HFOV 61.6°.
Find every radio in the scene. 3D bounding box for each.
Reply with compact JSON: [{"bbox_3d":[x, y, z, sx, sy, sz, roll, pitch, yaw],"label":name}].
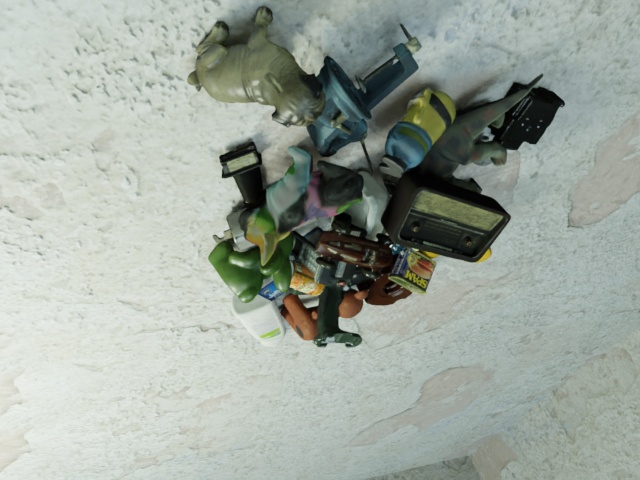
[{"bbox_3d":[0.242,-0.040,1.049,0.229,0.073,0.131,15,120,-23],"label":"radio"}]

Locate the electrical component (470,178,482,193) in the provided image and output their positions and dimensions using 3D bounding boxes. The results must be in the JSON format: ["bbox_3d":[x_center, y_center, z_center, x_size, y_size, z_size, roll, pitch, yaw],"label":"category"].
[{"bbox_3d":[0.303,-0.098,1.234,0.119,0.048,0.074,-9,140,-22],"label":"electrical component"}]

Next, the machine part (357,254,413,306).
[{"bbox_3d":[0.187,0.107,1.415,0.179,0.056,0.179,-14,142,-11],"label":"machine part"}]

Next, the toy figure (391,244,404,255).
[{"bbox_3d":[0.206,-0.022,1.265,0.154,0.064,0.058,-52,173,39],"label":"toy figure"}]

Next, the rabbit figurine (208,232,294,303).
[{"bbox_3d":[-0.123,0.036,1.104,0.170,0.159,0.121,-43,131,0],"label":"rabbit figurine"}]

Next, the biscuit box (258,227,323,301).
[{"bbox_3d":[-0.059,0.057,1.216,0.203,0.059,0.062,-35,142,14],"label":"biscuit box"}]

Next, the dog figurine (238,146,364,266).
[{"bbox_3d":[-0.039,-0.050,0.974,0.191,0.108,0.219,23,99,-4],"label":"dog figurine"}]

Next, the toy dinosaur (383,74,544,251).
[{"bbox_3d":[0.255,-0.171,1.071,0.192,0.131,0.404,1,130,-30],"label":"toy dinosaur"}]

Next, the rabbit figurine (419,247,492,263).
[{"bbox_3d":[0.310,0.003,1.305,0.173,0.122,0.162,-18,163,30],"label":"rabbit figurine"}]

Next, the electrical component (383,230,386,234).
[{"bbox_3d":[0.138,-0.043,1.219,0.078,0.045,0.102,-35,156,-35],"label":"electrical component"}]

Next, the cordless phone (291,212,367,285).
[{"bbox_3d":[-0.002,-0.004,1.103,0.088,0.184,0.146,2,111,-39],"label":"cordless phone"}]

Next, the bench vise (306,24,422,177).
[{"bbox_3d":[0.070,-0.236,0.884,0.241,0.129,0.223,-34,145,20],"label":"bench vise"}]

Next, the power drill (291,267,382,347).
[{"bbox_3d":[0.050,0.145,1.263,0.232,0.207,0.086,1,156,-13],"label":"power drill"}]

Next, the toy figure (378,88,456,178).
[{"bbox_3d":[0.175,-0.192,0.970,0.089,0.082,0.180,36,73,-21],"label":"toy figure"}]

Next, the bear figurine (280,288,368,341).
[{"bbox_3d":[0.015,0.163,1.357,0.196,0.132,0.120,-33,161,-20],"label":"bear figurine"}]

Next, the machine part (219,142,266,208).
[{"bbox_3d":[-0.135,-0.115,0.986,0.084,0.039,0.138,-28,142,-8],"label":"machine part"}]

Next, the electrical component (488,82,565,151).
[{"bbox_3d":[0.415,-0.247,1.104,0.115,0.058,0.134,1,136,-26],"label":"electrical component"}]

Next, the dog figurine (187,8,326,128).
[{"bbox_3d":[-0.094,-0.215,0.758,0.172,0.191,0.121,-31,142,12],"label":"dog figurine"}]

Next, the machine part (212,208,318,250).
[{"bbox_3d":[-0.094,-0.043,1.062,0.243,0.079,0.079,-22,143,-3],"label":"machine part"}]

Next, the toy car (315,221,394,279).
[{"bbox_3d":[0.072,0.022,1.015,0.202,0.053,0.089,14,106,-48],"label":"toy car"}]
